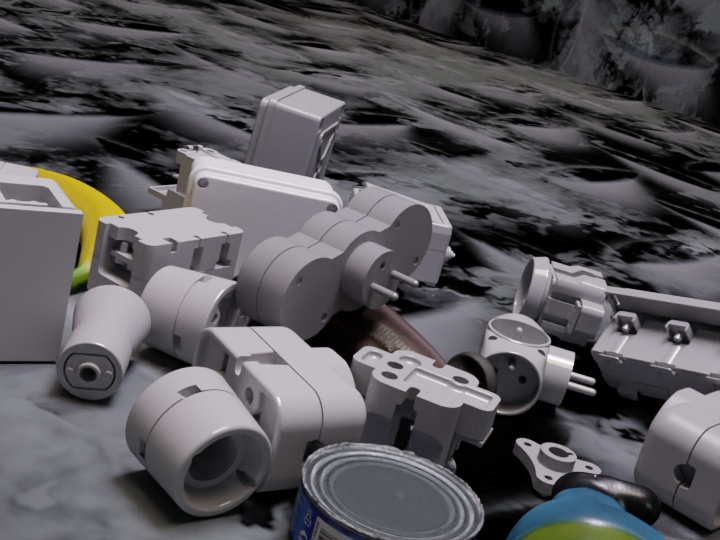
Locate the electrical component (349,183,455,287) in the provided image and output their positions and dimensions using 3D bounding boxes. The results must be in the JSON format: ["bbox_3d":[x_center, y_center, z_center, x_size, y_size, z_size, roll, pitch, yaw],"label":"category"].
[{"bbox_3d":[0.036,-0.030,0.898,0.096,0.061,0.061,12,18,-9],"label":"electrical component"}]

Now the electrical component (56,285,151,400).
[{"bbox_3d":[-0.141,0.041,0.585,0.044,0.044,0.065,13,23,-6],"label":"electrical component"}]

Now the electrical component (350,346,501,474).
[{"bbox_3d":[0.028,0.082,0.567,0.078,0.057,0.058,20,19,16],"label":"electrical component"}]

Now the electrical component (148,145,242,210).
[{"bbox_3d":[-0.127,-0.064,0.869,0.081,0.063,0.042,26,20,30],"label":"electrical component"}]

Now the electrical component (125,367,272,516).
[{"bbox_3d":[-0.074,0.080,0.499,0.055,0.055,0.047,0,27,-39],"label":"electrical component"}]

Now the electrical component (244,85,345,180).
[{"bbox_3d":[-0.062,-0.101,0.958,0.056,0.108,0.108,19,18,5],"label":"electrical component"}]

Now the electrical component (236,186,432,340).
[{"bbox_3d":[0.000,0.000,0.645,0.074,0.052,0.138,25,39,34],"label":"electrical component"}]

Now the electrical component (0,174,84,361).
[{"bbox_3d":[-0.234,-0.005,0.567,0.150,0.089,0.062,3,21,-32],"label":"electrical component"}]

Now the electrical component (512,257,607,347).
[{"bbox_3d":[0.155,0.023,0.842,0.057,0.058,0.078,17,19,-2],"label":"electrical component"}]

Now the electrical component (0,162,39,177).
[{"bbox_3d":[-0.238,-0.032,0.690,0.061,0.061,0.096,11,19,-12],"label":"electrical component"}]

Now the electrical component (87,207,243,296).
[{"bbox_3d":[-0.127,-0.003,0.700,0.050,0.055,0.089,25,21,29],"label":"electrical component"}]

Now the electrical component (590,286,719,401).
[{"bbox_3d":[0.223,0.057,0.724,0.121,0.078,0.063,10,52,47],"label":"electrical component"}]

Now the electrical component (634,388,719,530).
[{"bbox_3d":[0.207,0.108,0.635,0.059,0.053,0.095,29,23,37],"label":"electrical component"}]

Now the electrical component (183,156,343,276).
[{"bbox_3d":[-0.076,-0.033,0.794,0.113,0.078,0.057,11,16,-12],"label":"electrical component"}]

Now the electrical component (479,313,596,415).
[{"bbox_3d":[0.116,0.065,0.705,0.079,0.044,0.077,17,18,6],"label":"electrical component"}]

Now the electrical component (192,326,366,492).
[{"bbox_3d":[-0.041,0.069,0.556,0.059,0.053,0.095,1,22,-35],"label":"electrical component"}]

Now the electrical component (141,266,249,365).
[{"bbox_3d":[-0.099,0.027,0.636,0.047,0.055,0.055,17,18,20],"label":"electrical component"}]
